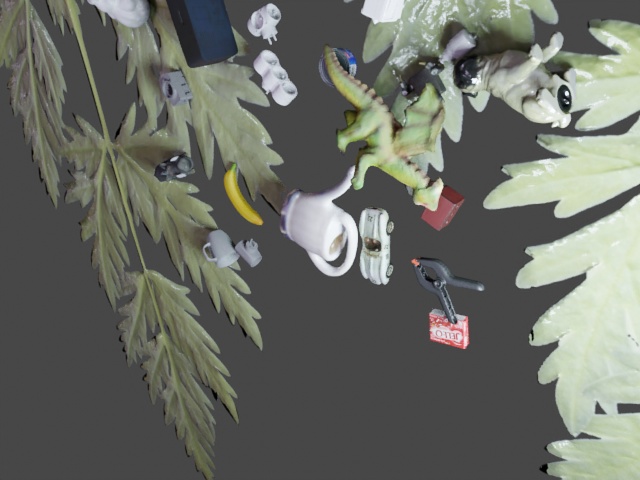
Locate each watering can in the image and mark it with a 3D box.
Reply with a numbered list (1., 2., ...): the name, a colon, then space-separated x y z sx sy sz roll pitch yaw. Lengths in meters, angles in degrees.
1. watering can: 0.004 -0.065 1.283 0.226 0.339 0.105 28 42 29

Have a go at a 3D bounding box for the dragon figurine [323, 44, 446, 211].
1. dragon figurine: 0.149 -0.247 1.067 0.241 0.409 0.123 -14 6 35

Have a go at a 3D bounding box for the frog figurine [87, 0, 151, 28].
1. frog figurine: -0.572 -0.670 1.474 0.137 0.121 0.162 7 26 37
